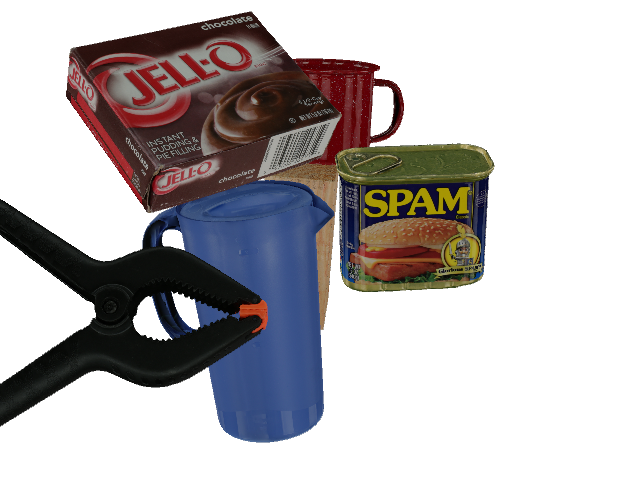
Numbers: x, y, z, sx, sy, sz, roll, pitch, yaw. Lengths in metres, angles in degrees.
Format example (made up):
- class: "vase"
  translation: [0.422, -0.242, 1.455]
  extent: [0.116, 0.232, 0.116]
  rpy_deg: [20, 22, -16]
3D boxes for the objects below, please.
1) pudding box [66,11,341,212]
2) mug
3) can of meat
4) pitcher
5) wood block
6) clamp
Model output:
- class: "pudding box"
  translation: [-0.061, -0.069, 0.549]
  extent: [0.113, 0.090, 0.039]
  rpy_deg: [-19, -31, -35]
- class: "mug"
  translation: [0.015, -0.113, 0.929]
  extent: [0.117, 0.081, 0.093]
  rpy_deg: [-2, 16, -13]
- class: "can of meat"
  translation: [0.061, -0.015, 0.711]
  extent: [0.102, 0.084, 0.057]
  rpy_deg: [-2, 25, -3]
- class: "pitcher"
  translation: [-0.071, 0.069, 1.046]
  extent: [0.144, 0.243, 0.149]
  rpy_deg: [-19, 23, -35]
- class: "wood block"
  translation: [-0.029, 0.000, 1.381]
  extent: [0.090, 0.206, 0.090]
  rpy_deg: [5, 24, 2]
- class: "clamp"
  translation: [-0.141, 0.040, 0.702]
  extent: [0.210, 0.164, 0.036]
  rpy_deg: [-6, -20, -4]
